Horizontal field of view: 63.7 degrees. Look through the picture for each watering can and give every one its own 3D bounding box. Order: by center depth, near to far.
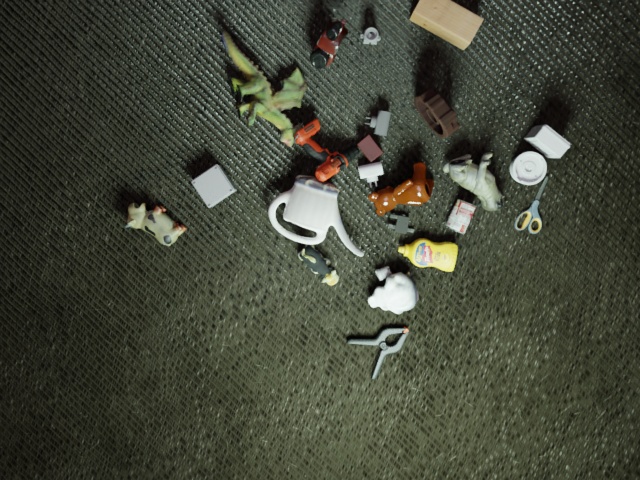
[{"bbox_3d":[0.005,-0.086,1.707,0.348,0.104,0.223,18,95,2],"label":"watering can"}]

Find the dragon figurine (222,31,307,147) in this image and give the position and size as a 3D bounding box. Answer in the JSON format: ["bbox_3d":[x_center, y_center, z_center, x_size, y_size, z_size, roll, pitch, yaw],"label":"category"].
[{"bbox_3d":[-0.166,-0.506,1.703,0.244,0.122,0.408,-14,96,-14],"label":"dragon figurine"}]

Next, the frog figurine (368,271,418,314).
[{"bbox_3d":[0.240,0.180,1.716,0.160,0.125,0.135,-12,115,-8],"label":"frog figurine"}]
